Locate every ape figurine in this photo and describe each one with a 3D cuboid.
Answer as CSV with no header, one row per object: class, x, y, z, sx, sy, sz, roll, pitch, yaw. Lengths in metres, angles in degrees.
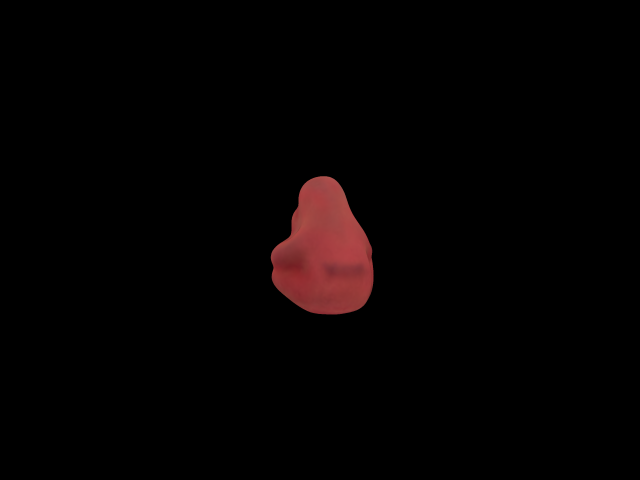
ape figurine,0.004,0.001,0.400,0.078,0.092,0.076,-3,10,-15
